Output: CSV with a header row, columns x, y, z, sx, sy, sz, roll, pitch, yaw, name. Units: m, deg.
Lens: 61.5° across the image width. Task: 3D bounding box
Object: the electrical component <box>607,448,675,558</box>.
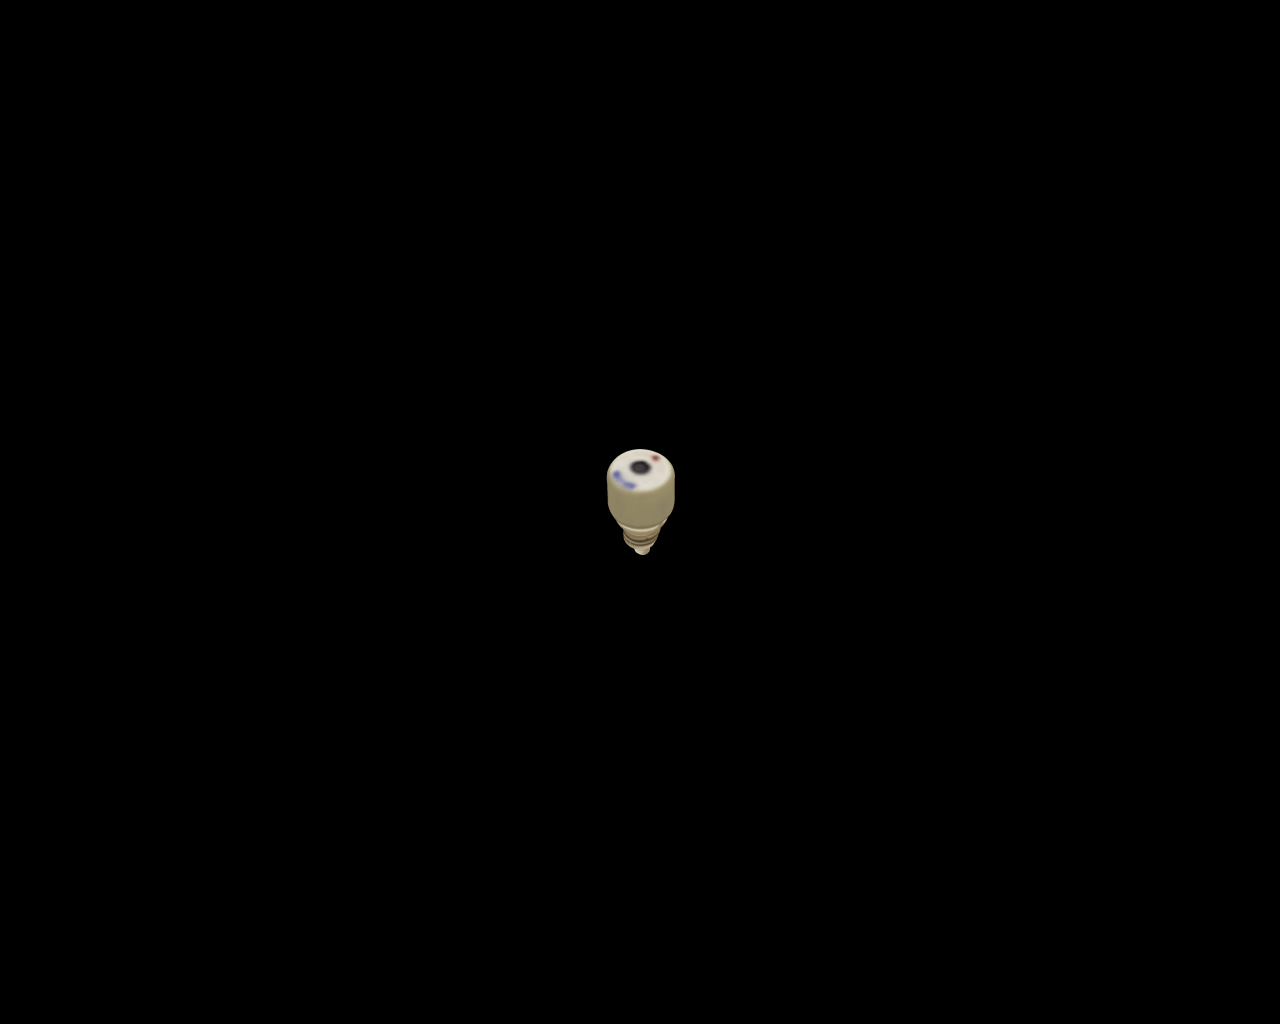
x,y,z,sx,sy,sz,roll,pitch,yaw,name
0.001,-0.003,0.650,0.040,0.040,0.078,0,-44,0,electrical component
